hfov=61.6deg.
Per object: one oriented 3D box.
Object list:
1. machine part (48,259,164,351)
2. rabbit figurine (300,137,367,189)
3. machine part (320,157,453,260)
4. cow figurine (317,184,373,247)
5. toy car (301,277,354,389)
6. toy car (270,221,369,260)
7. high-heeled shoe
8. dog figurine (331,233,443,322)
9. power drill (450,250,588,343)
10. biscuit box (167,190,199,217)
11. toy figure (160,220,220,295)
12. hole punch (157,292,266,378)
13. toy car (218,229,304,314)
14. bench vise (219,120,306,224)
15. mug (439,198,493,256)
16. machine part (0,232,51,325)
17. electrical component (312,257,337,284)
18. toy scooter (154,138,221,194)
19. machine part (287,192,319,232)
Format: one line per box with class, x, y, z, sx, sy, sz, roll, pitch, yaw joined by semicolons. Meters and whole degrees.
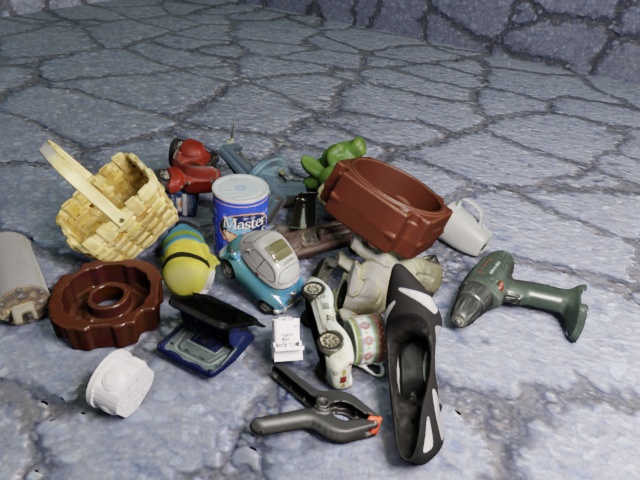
machine part;-0.336;0.100;0.855;0.179;0.056;0.179;3;35;-2
rabbit figurine;0.034;-0.162;1.240;0.159;0.121;0.170;3;30;9
machine part;0.119;-0.064;0.943;0.202;0.087;0.201;35;27;20
cow figurine;0.070;-0.055;1.105;0.195;0.085;0.127;43;3;25
toy car;0.009;0.138;0.831;0.056;0.073;0.202;-6;36;-11
toy car;-0.002;-0.003;0.999;0.202;0.053;0.089;-15;60;2
high-heeled shoe;0.111;0.160;0.712;0.086;0.248;0.145;-19;-3;32
dog figurine;0.124;0.087;0.919;0.190;0.121;0.172;18;65;-12
power drill;0.348;0.108;0.934;0.208;0.085;0.232;11;31;21
biscuit box;-0.298;-0.129;1.195;0.059;0.062;0.203;1;34;-8
toy figure;-0.239;0.032;0.944;0.089;0.082;0.180;6;33;-28
hole punch;-0.168;0.139;0.811;0.142;0.092;0.115;18;6;22
toy car;-0.089;0.040;0.906;0.109;0.103;0.162;-30;70;-38
bench vise;-0.148;-0.137;1.160;0.223;0.128;0.241;-19;58;-44
mug;0.302;-0.026;1.100;0.107;0.109;0.081;41;35;24
machine part;-0.495;0.058;0.873;0.079;0.079;0.243;-16;39;-30
electrical component;0.001;0.065;0.951;0.021;0.094;0.063;31;67;-12
toy scooter;-0.255;-0.147;1.107;0.135;0.075;0.184;8;37;0
machine part;-0.036;-0.039;1.093;0.084;0.039;0.139;5;57;8
